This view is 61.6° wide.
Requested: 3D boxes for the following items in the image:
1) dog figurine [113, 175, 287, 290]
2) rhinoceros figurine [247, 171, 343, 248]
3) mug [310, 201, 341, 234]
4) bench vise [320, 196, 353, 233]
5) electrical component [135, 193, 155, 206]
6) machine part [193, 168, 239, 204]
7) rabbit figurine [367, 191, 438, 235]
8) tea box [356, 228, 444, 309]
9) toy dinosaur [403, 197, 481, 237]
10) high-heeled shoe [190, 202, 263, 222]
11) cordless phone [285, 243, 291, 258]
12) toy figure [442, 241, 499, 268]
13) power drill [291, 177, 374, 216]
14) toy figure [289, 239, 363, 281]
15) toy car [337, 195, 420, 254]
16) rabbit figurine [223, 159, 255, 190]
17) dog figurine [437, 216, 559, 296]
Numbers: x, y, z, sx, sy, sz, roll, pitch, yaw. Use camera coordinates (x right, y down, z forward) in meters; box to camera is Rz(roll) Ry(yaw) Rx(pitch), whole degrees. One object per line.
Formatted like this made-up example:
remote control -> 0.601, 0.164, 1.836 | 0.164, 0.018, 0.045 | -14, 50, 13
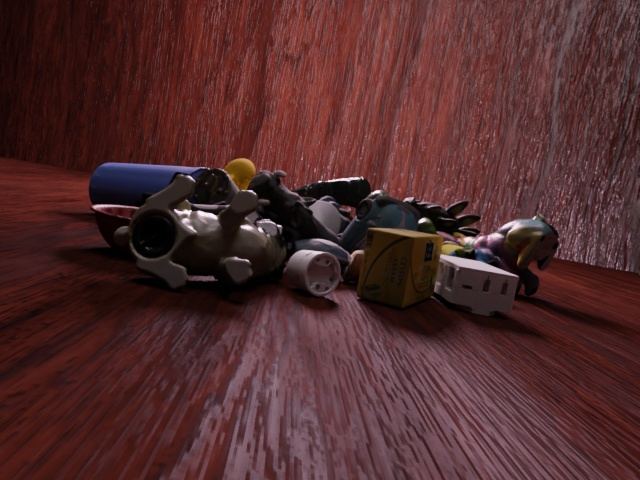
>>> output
dog figurine -> -0.132, 0.009, 0.651 | 0.172, 0.121, 0.190 | 14, -9, 4
rhinoceros figurine -> -0.043, -0.029, 0.844 | 0.190, 0.073, 0.112 | 46, -23, -27
mug -> -0.002, -0.003, 1.020 | 0.081, 0.109, 0.107 | -17, 29, 23
bench vise -> 0.017, -0.032, 1.206 | 0.241, 0.128, 0.223 | 18, 5, 30
electrical component -> -0.293, -0.047, 0.951 | 0.119, 0.074, 0.047 | 17, 6, 21
machine part -> -0.181, -0.066, 1.035 | 0.079, 0.079, 0.243 | 12, -17, 13
rabbit figurine -> 0.116, -0.026, 1.022 | 0.170, 0.159, 0.121 | 44, 9, -46
tea box -> 0.118, 0.035, 0.759 | 0.068, 0.098, 0.169 | 12, 7, 26
toy dinosaur -> 0.287, -0.009, 1.297 | 0.199, 0.105, 0.470 | -4, -19, 23
high-heeled shoe -> -0.168, 0.000, 0.806 | 0.145, 0.086, 0.249 | -23, 35, -25
cordless phone -> -0.141, -0.012, 0.965 | 0.184, 0.088, 0.146 | 0, 4, 5
toy figure -> 0.258, 0.047, 1.014 | 0.089, 0.082, 0.180 | 8, 8, -19
power drill -> 0.054, -0.101, 1.320 | 0.232, 0.086, 0.207 | -7, -18, 43
toy figure -> 0.032, 0.035, 0.812 | 0.154, 0.057, 0.064 | 11, 21, -14
toy car -> 0.092, 0.010, 0.892 | 0.109, 0.161, 0.103 | 25, 38, -26
rabbit figurine -> -0.200, -0.101, 1.197 | 0.122, 0.173, 0.162 | 18, 4, 30
dog figurine -> 0.341, 0.012, 1.082 | 0.108, 0.191, 0.219 | -3, 28, -43
